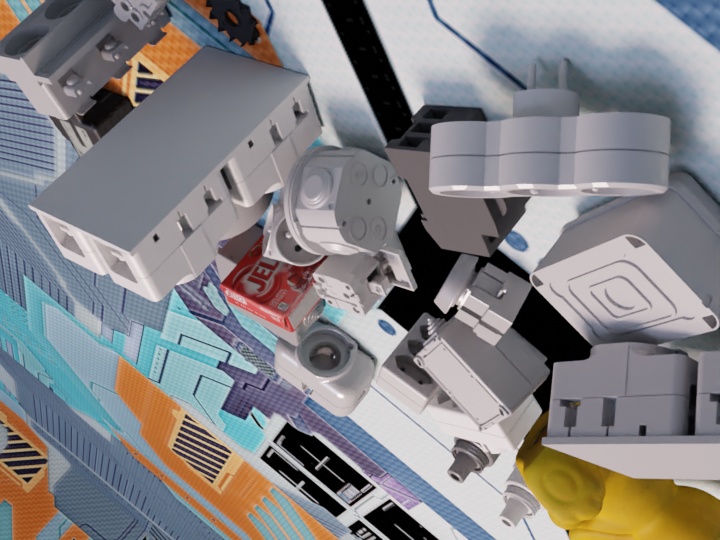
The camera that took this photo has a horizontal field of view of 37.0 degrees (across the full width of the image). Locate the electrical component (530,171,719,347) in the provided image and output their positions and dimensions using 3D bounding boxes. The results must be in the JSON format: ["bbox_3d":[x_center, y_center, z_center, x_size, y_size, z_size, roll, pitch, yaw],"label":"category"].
[{"bbox_3d":[0.166,-0.002,0.634,0.078,0.057,0.113,45,154,-8],"label":"electrical component"}]

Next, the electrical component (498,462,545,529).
[{"bbox_3d":[0.149,0.204,0.970,0.048,0.062,0.048,31,152,19],"label":"electrical component"}]

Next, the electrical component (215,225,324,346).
[{"bbox_3d":[-0.081,0.012,0.995,0.100,0.048,0.099,30,152,21],"label":"electrical component"}]

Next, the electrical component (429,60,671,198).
[{"bbox_3d":[0.103,-0.079,0.597,0.138,0.073,0.052,2,179,34],"label":"electrical component"}]

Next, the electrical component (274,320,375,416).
[{"bbox_3d":[-0.035,0.091,1.051,0.095,0.053,0.059,34,153,13],"label":"electrical component"}]

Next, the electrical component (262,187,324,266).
[{"bbox_3d":[-0.047,-0.045,0.839,0.044,0.079,0.077,10,-177,-12],"label":"electrical component"}]

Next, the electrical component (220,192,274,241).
[{"bbox_3d":[-0.118,-0.073,0.861,0.099,0.099,0.064,24,156,30],"label":"electrical component"}]

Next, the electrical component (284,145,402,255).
[{"bbox_3d":[-0.012,-0.050,0.775,0.051,0.080,0.080,5,137,42],"label":"electrical component"}]

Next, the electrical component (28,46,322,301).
[{"bbox_3d":[-0.125,-0.071,0.769,0.105,0.186,0.060,23,148,33],"label":"electrical component"}]

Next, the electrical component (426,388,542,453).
[{"bbox_3d":[0.114,0.131,0.921,0.083,0.047,0.075,6,137,49],"label":"electrical component"}]

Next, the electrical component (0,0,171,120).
[{"bbox_3d":[-0.201,-0.171,0.789,0.079,0.121,0.063,18,148,39],"label":"electrical component"}]

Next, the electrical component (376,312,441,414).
[{"bbox_3d":[0.050,0.087,0.917,0.047,0.065,0.076,35,153,11],"label":"electrical component"}]

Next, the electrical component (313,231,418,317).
[{"bbox_3d":[0.000,0.000,0.853,0.081,0.063,0.042,17,145,40],"label":"electrical component"}]

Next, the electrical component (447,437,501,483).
[{"bbox_3d":[0.102,0.163,0.969,0.048,0.062,0.048,32,153,18],"label":"electrical component"}]

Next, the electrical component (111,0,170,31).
[{"bbox_3d":[-0.139,-0.202,0.734,0.048,0.055,0.066,45,153,-9],"label":"electrical component"}]

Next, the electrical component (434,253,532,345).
[{"bbox_3d":[0.088,0.019,0.786,0.055,0.048,0.066,31,153,4],"label":"electrical component"}]

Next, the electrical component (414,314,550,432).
[{"bbox_3d":[0.093,0.067,0.843,0.096,0.061,0.061,47,154,5],"label":"electrical component"}]

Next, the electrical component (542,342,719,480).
[{"bbox_3d":[0.215,0.082,0.624,0.186,0.060,0.105,-9,155,44],"label":"electrical component"}]
